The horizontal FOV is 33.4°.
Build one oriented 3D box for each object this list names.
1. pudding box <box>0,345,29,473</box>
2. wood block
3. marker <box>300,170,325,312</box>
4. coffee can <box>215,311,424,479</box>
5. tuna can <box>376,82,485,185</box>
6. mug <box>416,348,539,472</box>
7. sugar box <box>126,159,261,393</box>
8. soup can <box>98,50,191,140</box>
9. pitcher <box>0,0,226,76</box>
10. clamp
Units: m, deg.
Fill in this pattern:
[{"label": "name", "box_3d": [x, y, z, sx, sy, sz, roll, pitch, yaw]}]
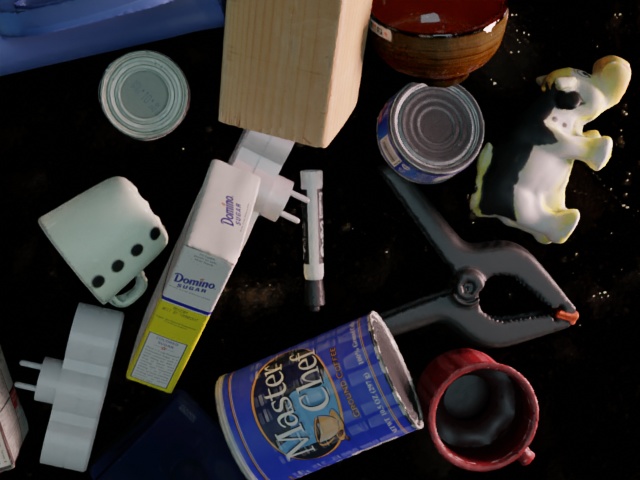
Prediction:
[{"label": "pudding box", "box_3d": [-0.272, 0.123, 0.855, 0.039, 0.090, 0.113, -17, 100, -5]}, {"label": "wood block", "box_3d": [-0.012, -0.185, 0.782, 0.091, 0.090, 0.206, 16, 125, 11]}, {"label": "marker", "box_3d": [-0.006, 0.001, 0.906, 0.020, 0.020, 0.121, -2, 98, -7]}, {"label": "coffee can", "box_3d": [0.000, 0.131, 0.868, 0.140, 0.102, 0.103, -24, 100, 10]}, {"label": "tuna can", "box_3d": [0.092, -0.091, 0.885, 0.086, 0.034, 0.086, 2, 80, -13]}, {"label": "mug", "box_3d": [0.138, 0.147, 0.911, 0.117, 0.081, 0.093, 41, 91, -10]}, {"label": "sugar box", "box_3d": [-0.098, 0.031, 0.817, 0.048, 0.093, 0.176, 22, 136, -11]}, {"label": "soup can", "box_3d": [-0.135, -0.113, 0.832, 0.068, 0.102, 0.068, -1, 97, -7]}, {"label": "pitcher", "box_3d": [-0.194, -0.190, 0.788, 0.243, 0.149, 0.145, -16, 76, 3]}, {"label": "clamp", "box_3d": [0.121, 0.028, 0.916, 0.210, 0.036, 0.164, 9, 97, -4]}]
